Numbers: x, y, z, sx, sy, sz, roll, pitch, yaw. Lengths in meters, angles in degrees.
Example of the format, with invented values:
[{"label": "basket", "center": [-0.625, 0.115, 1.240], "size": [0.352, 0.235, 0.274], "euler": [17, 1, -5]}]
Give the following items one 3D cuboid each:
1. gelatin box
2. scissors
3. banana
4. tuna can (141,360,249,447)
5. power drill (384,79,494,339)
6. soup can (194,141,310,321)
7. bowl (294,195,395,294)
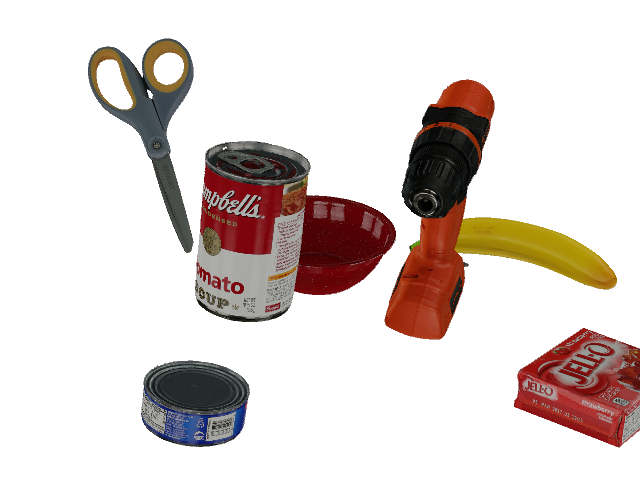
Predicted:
[{"label": "gelatin box", "center": [0.178, 0.091, 0.681], "size": [0.073, 0.030, 0.089], "euler": [20, 27, 37]}, {"label": "scissors", "center": [-0.120, -0.091, 0.876], "size": [0.096, 0.202, 0.016], "euler": [-32, -20, -12]}, {"label": "banana", "center": [0.190, 0.010, 1.037], "size": [0.198, 0.037, 0.069], "euler": [8, 47, 20]}, {"label": "tuna can", "center": [-0.102, 0.132, 0.864], "size": [0.086, 0.034, 0.086], "euler": [8, 19, -3]}, {"label": "power drill", "center": [0.094, -0.015, 0.852], "size": [0.057, 0.188, 0.184], "euler": [16, 35, 12]}, {"label": "soup can", "center": [-0.046, -0.006, 0.703], "size": [0.068, 0.102, 0.068], "euler": [6, 25, -3]}, {"label": "bowl", "center": [-0.004, 0.011, 1.109], "size": [0.162, 0.055, 0.162], "euler": [2, 28, -1]}]
